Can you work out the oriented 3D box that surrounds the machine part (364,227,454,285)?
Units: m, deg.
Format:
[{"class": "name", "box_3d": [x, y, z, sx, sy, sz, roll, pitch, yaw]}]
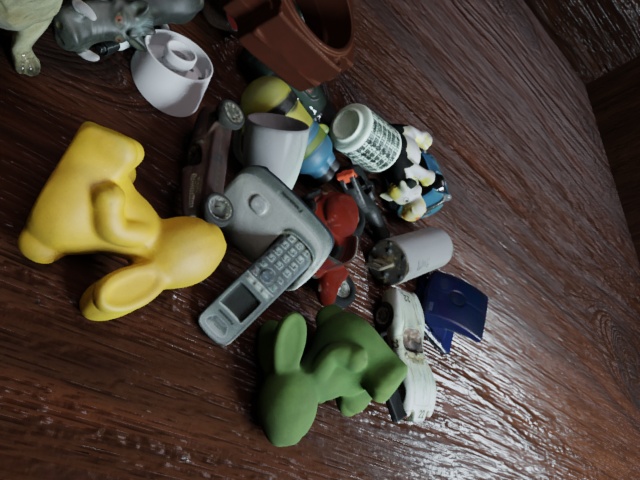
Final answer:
[{"class": "machine part", "box_3d": [0.157, 0.024, 0.909, 0.243, 0.079, 0.079, -12, 78, -52]}]

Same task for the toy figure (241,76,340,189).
[{"class": "toy figure", "box_3d": [-0.040, -0.158, 0.783, 0.180, 0.089, 0.082, 43, 34, -20]}]

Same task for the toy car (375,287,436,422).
[{"class": "toy car", "box_3d": [0.132, 0.170, 0.813, 0.073, 0.056, 0.202, 19, 55, -42]}]

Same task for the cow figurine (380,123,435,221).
[{"class": "cow figurine", "box_3d": [0.136, -0.117, 0.897, 0.098, 0.068, 0.167, 20, 59, -30]}]

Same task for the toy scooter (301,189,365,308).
[{"class": "toy scooter", "box_3d": [-0.002, -0.002, 0.751, 0.135, 0.075, 0.184, 28, 54, -34]}]

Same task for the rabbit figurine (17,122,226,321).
[{"class": "rabbit figurine", "box_3d": [-0.173, -0.005, 0.503, 0.173, 0.122, 0.162, 27, 62, -24]}]

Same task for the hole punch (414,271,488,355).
[{"class": "hole punch", "box_3d": [0.222, 0.119, 0.925, 0.115, 0.092, 0.142, 44, 45, -17]}]

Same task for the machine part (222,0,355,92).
[{"class": "machine part", "box_3d": [-0.035, -0.332, 0.753, 0.201, 0.087, 0.201, 30, 53, -48]}]

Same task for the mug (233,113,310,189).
[{"class": "mug", "box_3d": [-0.074, -0.109, 0.715, 0.081, 0.110, 0.107, -31, 137, -57]}]

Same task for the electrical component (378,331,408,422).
[{"class": "electrical component", "box_3d": [0.079, 0.192, 0.747, 0.075, 0.048, 0.119, -12, 79, -51]}]

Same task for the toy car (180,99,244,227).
[{"class": "toy car", "box_3d": [-0.136, -0.077, 0.627, 0.053, 0.089, 0.202, 29, 51, -37]}]

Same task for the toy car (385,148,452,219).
[{"class": "toy car", "box_3d": [0.177, -0.097, 0.998, 0.102, 0.109, 0.162, 52, 21, -52]}]

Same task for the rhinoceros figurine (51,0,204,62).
[{"class": "rhinoceros figurine", "box_3d": [-0.222, -0.264, 0.620, 0.112, 0.073, 0.190, 42, 49, 11]}]

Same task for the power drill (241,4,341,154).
[{"class": "power drill", "box_3d": [-0.022, -0.276, 0.890, 0.232, 0.086, 0.207, 36, 52, -33]}]

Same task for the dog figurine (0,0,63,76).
[{"class": "dog figurine", "box_3d": [-0.283, -0.266, 0.487, 0.121, 0.190, 0.172, -21, 84, -52]}]

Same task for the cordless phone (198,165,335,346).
[{"class": "cordless phone", "box_3d": [-0.089, 0.018, 0.625, 0.146, 0.088, 0.184, 45, 74, 3]}]

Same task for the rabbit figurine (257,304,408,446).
[{"class": "rabbit figurine", "box_3d": [-0.006, 0.155, 0.624, 0.170, 0.121, 0.159, -31, 90, -37]}]
